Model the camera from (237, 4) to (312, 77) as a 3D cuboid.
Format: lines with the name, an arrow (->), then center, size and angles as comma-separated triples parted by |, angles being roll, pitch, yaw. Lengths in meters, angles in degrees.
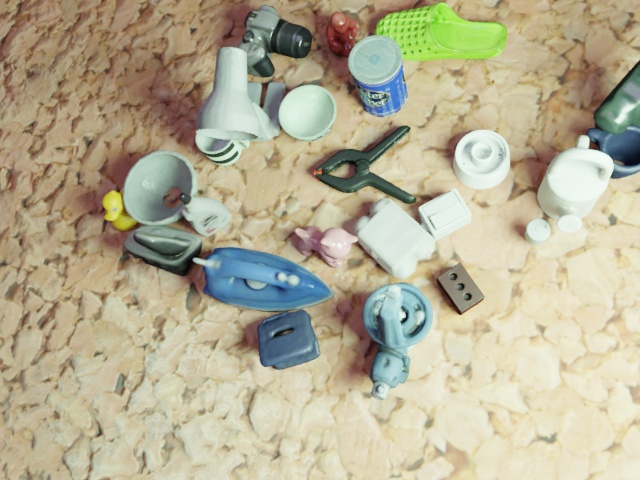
camera -> -0.098, -0.432, 1.243 | 0.136, 0.101, 0.143 | 21, 80, 18

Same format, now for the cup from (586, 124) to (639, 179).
cup -> 0.525, -0.153, 1.025 | 0.117, 0.095, 0.092 | 32, 84, 19

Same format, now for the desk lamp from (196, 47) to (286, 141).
desk lamp -> -0.159, -0.274, 1.153 | 0.117, 0.214, 0.203 | 3, 76, 14

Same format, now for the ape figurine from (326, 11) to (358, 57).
ape figurine -> 0.043, -0.448, 1.219 | 0.078, 0.092, 0.076 | -37, 70, 1

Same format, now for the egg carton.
egg carton -> 0.138, -0.003, 1.086 | 0.107, 0.069, 0.150 | -45, 70, -2

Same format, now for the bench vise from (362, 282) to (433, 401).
bench vise -> 0.132, 0.160, 0.962 | 0.121, 0.220, 0.207 | -6, 73, 12

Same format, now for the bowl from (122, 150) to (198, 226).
bowl -> -0.327, -0.102, 1.218 | 0.167, 0.075, 0.167 | -3, 74, 12

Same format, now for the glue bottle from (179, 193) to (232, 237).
glue bottle -> -0.237, -0.058, 1.133 | 0.078, 0.173, 0.037 | -40, 70, 0

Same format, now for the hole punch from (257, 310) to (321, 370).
hole punch -> -0.065, 0.184, 1.070 | 0.108, 0.091, 0.101 | -20, 71, 7

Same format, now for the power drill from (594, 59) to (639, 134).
power drill -> 0.558, -0.259, 0.986 | 0.075, 0.209, 0.230 | 43, 88, 20

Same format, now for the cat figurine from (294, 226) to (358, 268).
cat figurine -> 0.010, 0.004, 1.088 | 0.127, 0.118, 0.067 | 20, 80, 18

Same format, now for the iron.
iron -> -0.109, 0.070, 1.085 | 0.257, 0.142, 0.119 | 8, 77, 15

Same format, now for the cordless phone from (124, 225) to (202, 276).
cordless phone -> -0.332, 0.000, 1.132 | 0.147, 0.185, 0.094 | 13, 78, 16

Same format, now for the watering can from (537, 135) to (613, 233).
watering can -> 0.438, -0.098, 0.977 | 0.100, 0.194, 0.173 | -10, 73, 10

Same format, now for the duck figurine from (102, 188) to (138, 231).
duck figurine -> -0.429, -0.079, 1.229 | 0.077, 0.086, 0.105 | 14, 79, 17
